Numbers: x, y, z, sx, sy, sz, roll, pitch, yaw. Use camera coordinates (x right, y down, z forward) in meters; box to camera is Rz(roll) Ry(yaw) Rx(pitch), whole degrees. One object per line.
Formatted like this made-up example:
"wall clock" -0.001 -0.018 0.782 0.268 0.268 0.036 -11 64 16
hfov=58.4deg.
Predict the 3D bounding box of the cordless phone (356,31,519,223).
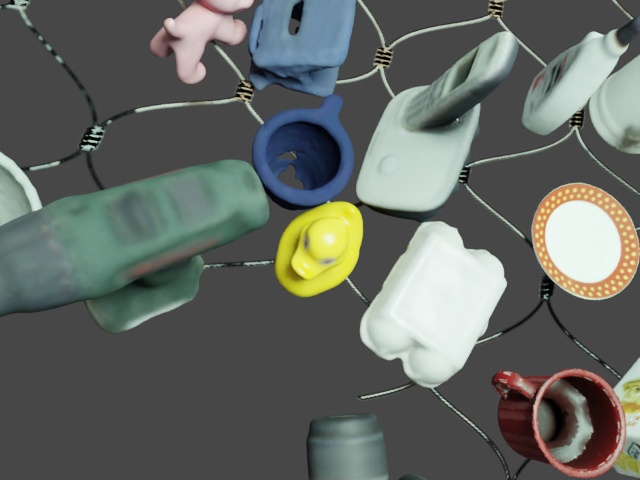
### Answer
"cordless phone" 0.110 -0.102 0.533 0.094 0.185 0.148 21 73 -6

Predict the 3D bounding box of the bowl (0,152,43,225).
"bowl" -0.312 0.001 0.478 0.167 0.074 0.167 3 76 -11

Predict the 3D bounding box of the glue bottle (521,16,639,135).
"glue bottle" 0.271 -0.176 0.591 0.037 0.173 0.078 19 73 -6

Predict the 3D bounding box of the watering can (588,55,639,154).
"watering can" 0.386 -0.165 0.602 0.101 0.194 0.173 9 75 -9

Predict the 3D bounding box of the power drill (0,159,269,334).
"power drill" -0.153 0.017 0.438 0.230 0.208 0.075 -26 83 -16

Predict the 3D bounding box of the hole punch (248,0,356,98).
"hole punch" -0.020 -0.211 0.582 0.101 0.091 0.109 11 75 -9

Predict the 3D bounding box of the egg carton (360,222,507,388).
"egg carton" 0.110 0.061 0.554 0.107 0.069 0.150 34 72 -2

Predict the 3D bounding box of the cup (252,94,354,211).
"cup" -0.017 -0.077 0.548 0.092 0.095 0.118 27 73 -4

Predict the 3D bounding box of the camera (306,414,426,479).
"camera" 0.044 0.219 0.486 0.143 0.100 0.137 -3 77 -12

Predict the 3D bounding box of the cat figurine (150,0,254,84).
"cat figurine" -0.109 -0.233 0.555 0.067 0.117 0.128 38 72 0

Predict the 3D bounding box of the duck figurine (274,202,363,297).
"duck figurine" 0.005 0.002 0.538 0.077 0.086 0.105 41 72 0
